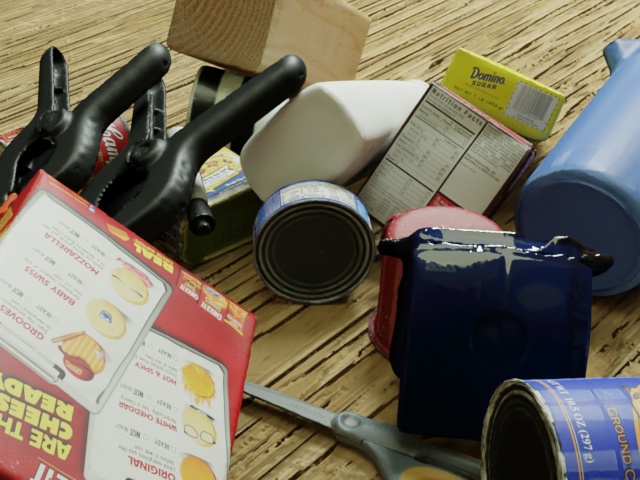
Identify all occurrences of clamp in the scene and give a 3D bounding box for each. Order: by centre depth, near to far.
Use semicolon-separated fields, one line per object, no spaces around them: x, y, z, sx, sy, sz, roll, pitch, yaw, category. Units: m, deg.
-0.105;-0.056;0.745;0.165;0.036;0.209;-4;48;37;clamp
-0.177;-0.081;0.774;0.120;0.039;0.171;-8;55;30;clamp

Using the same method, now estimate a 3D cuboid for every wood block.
-0.039;-0.185;0.944;0.091;0.090;0.205;17;5;21;wood block

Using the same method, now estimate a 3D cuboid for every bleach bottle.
0.037;-0.084;0.862;0.068;0.103;0.250;52;25;7;bleach bottle

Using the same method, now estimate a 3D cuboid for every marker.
-0.094;-0.043;0.770;0.020;0.020;0.121;-6;39;-13;marker

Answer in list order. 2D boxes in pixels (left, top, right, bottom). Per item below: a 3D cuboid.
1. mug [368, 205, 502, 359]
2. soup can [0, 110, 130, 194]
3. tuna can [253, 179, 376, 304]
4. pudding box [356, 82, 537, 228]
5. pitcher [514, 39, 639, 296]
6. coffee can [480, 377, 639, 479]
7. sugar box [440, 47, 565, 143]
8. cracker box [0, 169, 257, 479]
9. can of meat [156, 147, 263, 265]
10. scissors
0.076;0.024;0.723;0.093;0.081;0.117;-13;36;-22;mug
-0.207;-0.064;0.850;0.102;0.068;0.069;-26;43;-35;soup can
-0.005;0.001;0.750;0.086;0.086;0.034;0;32;-5;tuna can
0.090;-0.046;0.785;0.090;0.113;0.039;37;9;15;pudding box
0.256;-0.053;0.828;0.149;0.145;0.242;11;36;34;pitcher
0.167;0.121;0.554;0.140;0.103;0.103;0;33;-13;coffee can
0.151;-0.118;0.896;0.093;0.048;0.176;27;11;5;sugar box
-0.128;0.079;0.570;0.164;0.072;0.213;36;29;-18;cracker box
-0.092;-0.032;0.820;0.101;0.057;0.084;-27;45;-36;can of meat
0.021;0.125;0.625;0.202;0.016;0.096;9;34;9;scissors
